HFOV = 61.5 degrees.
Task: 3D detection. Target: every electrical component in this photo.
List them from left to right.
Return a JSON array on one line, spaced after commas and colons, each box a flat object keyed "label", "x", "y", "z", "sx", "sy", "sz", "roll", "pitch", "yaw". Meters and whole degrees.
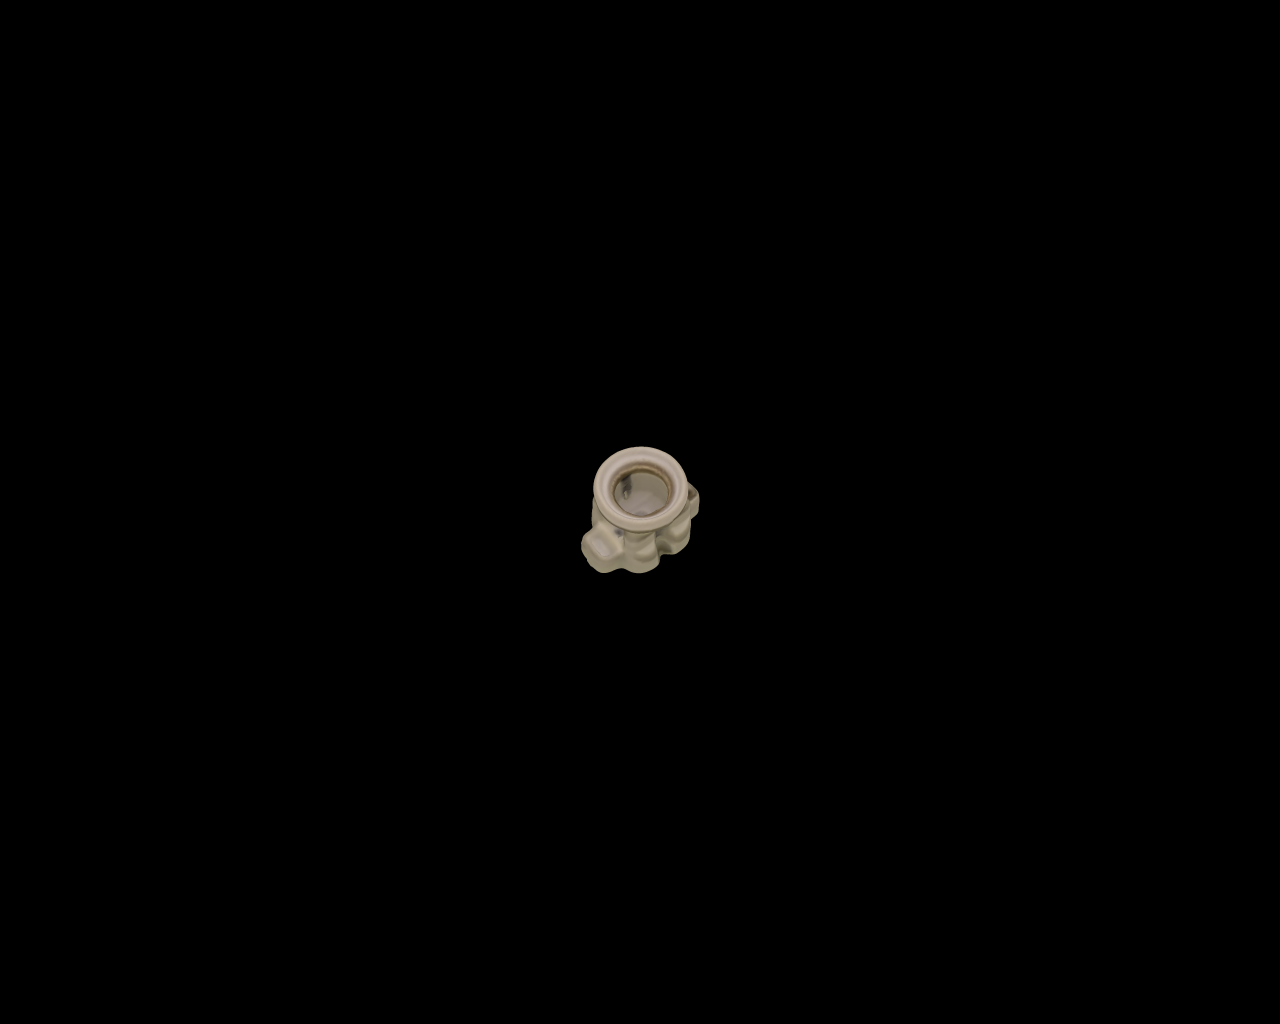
[{"label": "electrical component", "x": 0.001, "y": -0.003, "z": 0.650, "sx": 0.078, "sy": 0.058, "sz": 0.056, "roll": -32, "pitch": -26, "yaw": -18}]
